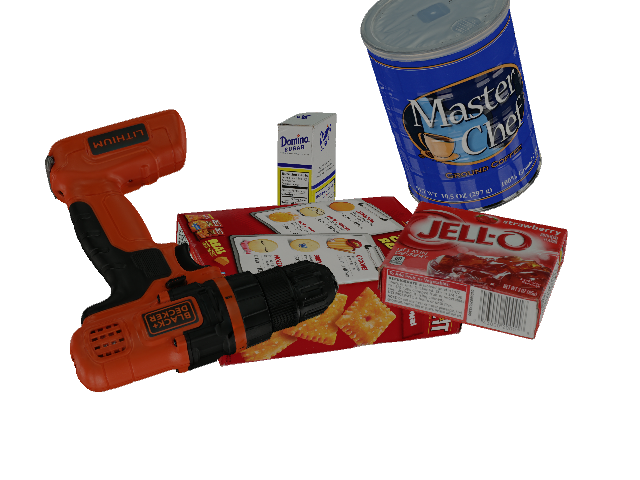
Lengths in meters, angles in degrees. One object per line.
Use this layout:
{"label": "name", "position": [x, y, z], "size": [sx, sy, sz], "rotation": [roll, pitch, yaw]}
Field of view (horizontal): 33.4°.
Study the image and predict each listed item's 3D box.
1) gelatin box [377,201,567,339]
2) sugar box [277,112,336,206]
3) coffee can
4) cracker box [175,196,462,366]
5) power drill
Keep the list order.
{"label": "gelatin box", "position": [0.085, 0.013, 0.592], "size": [0.089, 0.030, 0.073], "rotation": [13, 35, 18]}
{"label": "sugar box", "position": [-0.015, -0.042, 1.117], "size": [0.048, 0.176, 0.093], "rotation": [2, 14, 15]}
{"label": "coffee can", "position": [0.096, -0.104, 0.763], "size": [0.103, 0.140, 0.103], "rotation": [-13, 38, 11]}
{"label": "cracker box", "position": [-0.005, 0.030, 0.925], "size": [0.213, 0.072, 0.164], "rotation": [-5, 27, -19]}
{"label": "power drill", "position": [-0.101, -0.001, 0.742], "size": [0.184, 0.188, 0.057], "rotation": [-17, -29, -17]}
